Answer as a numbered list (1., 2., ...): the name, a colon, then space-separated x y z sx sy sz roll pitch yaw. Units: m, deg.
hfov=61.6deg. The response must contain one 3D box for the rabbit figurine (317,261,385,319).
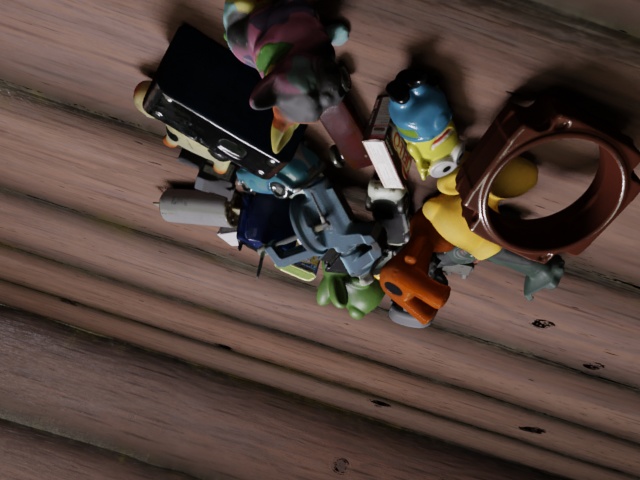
1. rabbit figurine: 0.056 0.089 1.231 0.170 0.159 0.121 49 151 -23

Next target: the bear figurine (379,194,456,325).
1. bear figurine: 0.193 0.028 0.943 0.132 0.196 0.120 35 152 12

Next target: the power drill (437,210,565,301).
1. power drill: 0.337 0.035 1.027 0.207 0.086 0.232 31 148 -6

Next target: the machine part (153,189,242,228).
1. machine part: -0.256 -0.070 1.158 0.243 0.079 0.079 6 151 21

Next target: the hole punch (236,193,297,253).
1. hole punch: -0.103 -0.034 1.089 0.092 0.142 0.115 1 163 31

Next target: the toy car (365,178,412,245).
1. toy car: 0.134 -0.047 1.007 0.074 0.056 0.201 5 153 18

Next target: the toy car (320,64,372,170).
1. toy car: 0.031 -0.183 0.812 0.089 0.053 0.202 -16 140 24

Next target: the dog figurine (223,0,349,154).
1. dog figurine: -0.053 -0.209 0.633 0.192 0.219 0.108 6 147 19

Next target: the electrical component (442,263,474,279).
1. electrical component: 0.295 0.053 1.139 0.063 0.021 0.094 12 150 10

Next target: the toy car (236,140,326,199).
1. toy car: -0.078 -0.138 0.922 0.162 0.109 0.102 9 131 38

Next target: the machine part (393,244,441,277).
1. machine part: 0.191 0.042 1.076 0.084 0.039 0.139 64 164 -5

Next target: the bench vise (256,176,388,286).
1. bench vise: -0.004 0.003 0.991 0.241 0.129 0.223 -21 120 27

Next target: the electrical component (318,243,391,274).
1. electrical component: 0.065 0.023 1.123 0.134 0.058 0.115 8 145 -20

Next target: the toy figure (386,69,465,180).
1. toy figure: 0.148 -0.163 0.750 0.082 0.089 0.180 -25 138 18

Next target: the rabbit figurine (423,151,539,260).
1. rabbit figurine: 0.256 -0.078 0.850 0.162 0.122 0.173 34 135 -12

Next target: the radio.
1. radio: -0.133 -0.195 0.794 0.229 0.131 0.073 27 149 -21

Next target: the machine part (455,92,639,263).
1. machine part: 0.306 -0.077 0.731 0.201 0.087 0.201 24 123 -11

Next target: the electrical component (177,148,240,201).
1. electrical component: -0.211 -0.131 1.022 0.119 0.075 0.047 17 153 -10

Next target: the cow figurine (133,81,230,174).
1. cow figurine: -0.217 -0.197 0.893 0.195 0.085 0.127 29 156 -18

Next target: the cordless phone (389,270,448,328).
1. cordless phone: 0.195 0.137 1.219 0.089 0.146 0.184 36 151 -7
